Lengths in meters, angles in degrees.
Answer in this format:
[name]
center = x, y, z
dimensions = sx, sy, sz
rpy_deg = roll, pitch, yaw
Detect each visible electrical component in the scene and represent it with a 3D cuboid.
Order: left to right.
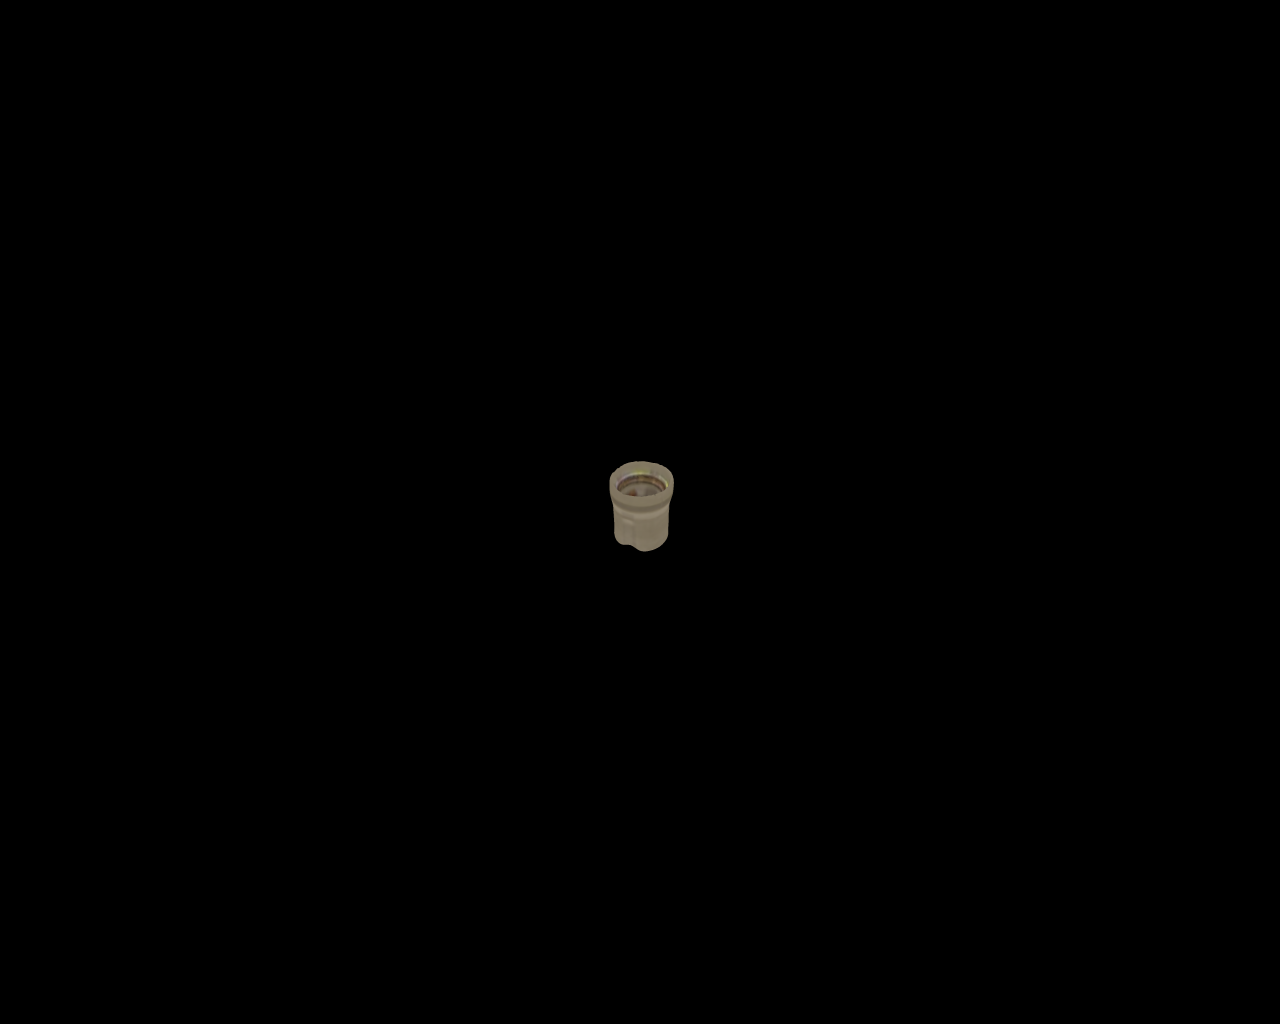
[electrical component]
center = 0.001, -0.003, 0.650
dimensions = 0.040, 0.046, 0.040
rpy_deg = 0, 37, 0
